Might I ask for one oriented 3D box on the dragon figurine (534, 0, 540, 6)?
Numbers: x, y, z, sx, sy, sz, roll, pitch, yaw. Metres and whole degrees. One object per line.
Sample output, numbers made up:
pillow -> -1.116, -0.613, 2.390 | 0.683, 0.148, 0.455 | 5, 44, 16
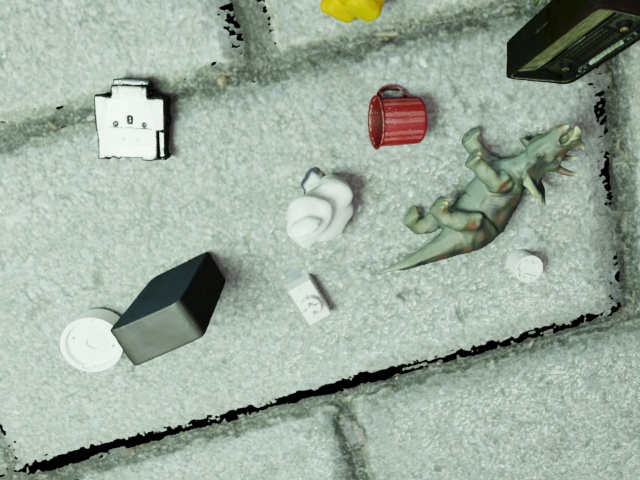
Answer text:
dragon figurine -> 0.440, -0.418, 0.762 | 0.243, 0.409, 0.122 | 12, 92, 30

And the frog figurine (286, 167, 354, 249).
frog figurine -> 0.003, -0.044, 0.882 | 0.121, 0.162, 0.137 | 41, 99, -17
